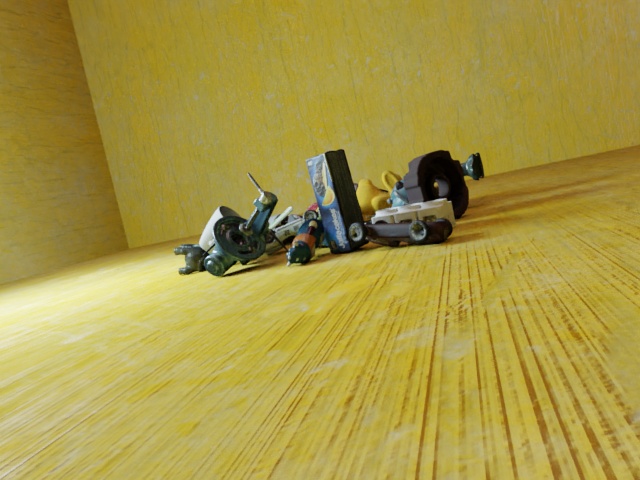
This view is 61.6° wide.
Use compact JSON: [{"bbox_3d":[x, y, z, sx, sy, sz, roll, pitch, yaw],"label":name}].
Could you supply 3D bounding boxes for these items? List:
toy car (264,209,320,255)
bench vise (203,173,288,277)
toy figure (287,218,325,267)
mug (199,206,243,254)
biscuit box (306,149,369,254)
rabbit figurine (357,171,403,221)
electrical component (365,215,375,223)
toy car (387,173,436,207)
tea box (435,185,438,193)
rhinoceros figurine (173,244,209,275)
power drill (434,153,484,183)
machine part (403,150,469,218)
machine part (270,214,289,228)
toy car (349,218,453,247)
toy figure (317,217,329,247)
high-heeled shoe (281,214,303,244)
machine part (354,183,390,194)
[{"bbox_3d":[-0.069,-0.020,1.337,0.202,0.056,0.073,-23,-12,1],"label":"toy car"},{"bbox_3d":[-0.147,-0.024,1.159,0.223,0.129,0.240,-29,-20,-49],"label":"bench vise"},{"bbox_3d":[-0.028,0.005,1.084,0.058,0.064,0.154,-5,26,16],"label":"toy figure"},{"bbox_3d":[-0.239,-0.012,1.284,0.107,0.080,0.110,-49,19,20],"label":"mug"},{"bbox_3d":[0.035,-0.076,1.082,0.059,0.202,0.063,-11,6,46],"label":"biscuit box"},{"bbox_3d":[0.190,-0.107,1.488,0.173,0.162,0.122,10,2,24],"label":"rabbit figurine"},{"bbox_3d":[0.137,-0.048,1.400,0.078,0.045,0.102,-17,7,-31],"label":"electrical component"},{"bbox_3d":[0.227,-0.098,1.370,0.109,0.103,0.162,31,31,3],"label":"toy car"},{"bbox_3d":[0.370,-0.130,1.608,0.098,0.068,0.169,-12,7,6],"label":"tea box"},{"bbox_3d":[-0.300,0.035,1.372,0.112,0.073,0.190,-13,6,7],"label":"rhinoceros figurine"},{"bbox_3d":[0.348,-0.189,1.509,0.207,0.086,0.232,-4,8,26],"label":"power drill"},{"bbox_3d":[0.269,-0.121,1.244,0.179,0.179,0.056,-16,4,-37],"label":"machine part"},{"bbox_3d":[-0.166,-0.033,1.720,0.079,0.079,0.243,-17,3,-42],"label":"machine part"},{"bbox_3d":[0.144,-0.013,0.989,0.202,0.053,0.089,-2,6,42],"label":"toy car"},{"bbox_3d":[0.020,-0.022,1.216,0.089,0.082,0.180,-11,7,-11],"label":"toy figure"},{"bbox_3d":[-0.028,-0.031,1.534,0.145,0.086,0.249,4,10,-16],"label":"high-heeled shoe"},{"bbox_3d":[0.115,-0.132,1.672,0.201,0.087,0.201,8,8,-27],"label":"machine part"}]
